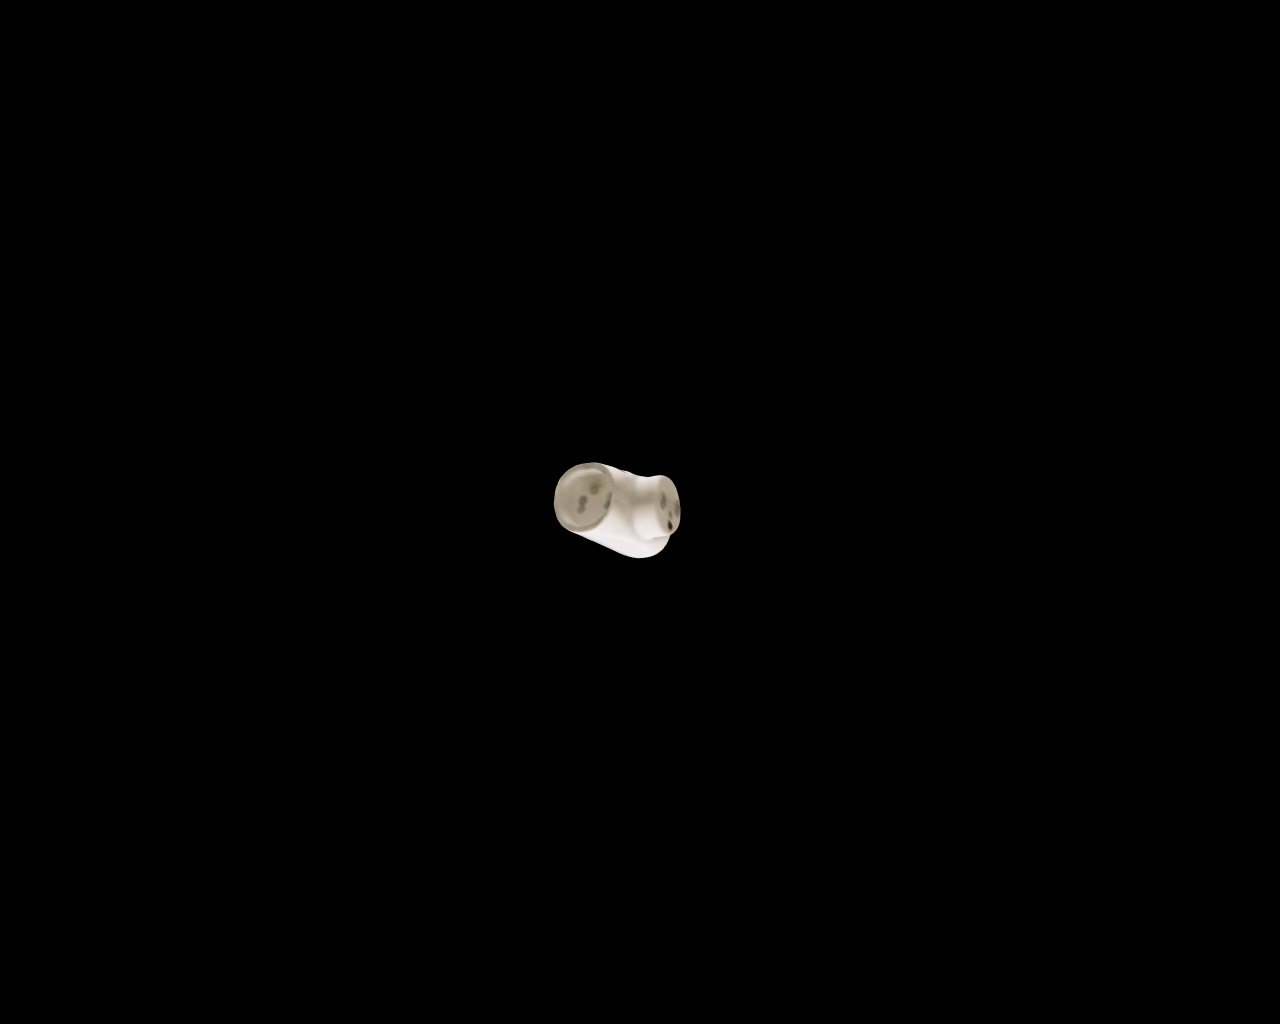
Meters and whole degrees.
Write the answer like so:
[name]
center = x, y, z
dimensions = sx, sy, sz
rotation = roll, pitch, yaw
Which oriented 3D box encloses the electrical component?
[electrical component]
center = 0.001, -0.003, 0.650
dimensions = 0.079, 0.044, 0.077
rotation = -8, -18, 27
